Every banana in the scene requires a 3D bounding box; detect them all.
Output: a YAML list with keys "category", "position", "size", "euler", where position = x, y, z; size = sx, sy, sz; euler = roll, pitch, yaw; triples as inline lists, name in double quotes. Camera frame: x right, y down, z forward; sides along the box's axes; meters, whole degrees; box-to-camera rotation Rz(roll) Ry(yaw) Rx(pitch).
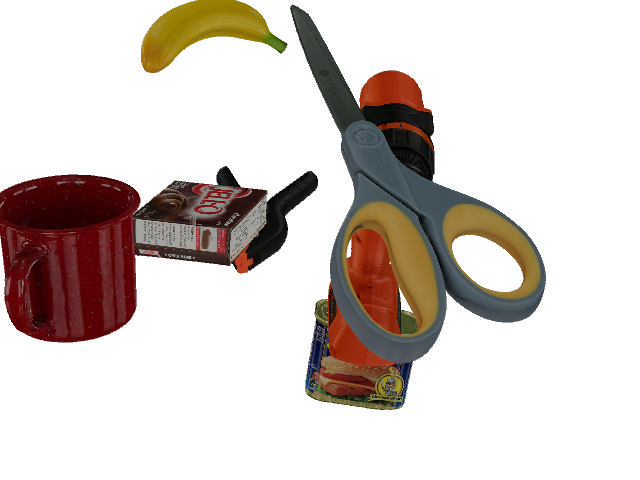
- category: "banana"
  position: [-0.111, -0.202, 1.027]
  size: [0.070, 0.037, 0.197]
  euler: [44, 38, 20]

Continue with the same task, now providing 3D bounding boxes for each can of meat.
- category: "can of meat"
  position: [0.039, 0.109, 1.013]
  size: [0.102, 0.084, 0.057]
  euler: [9, 19, -1]

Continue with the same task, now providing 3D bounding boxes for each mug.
- category: "mug"
  position: [-0.163, 0.017, 0.672]
  size: [0.093, 0.081, 0.117]
  euler: [6, 25, 11]

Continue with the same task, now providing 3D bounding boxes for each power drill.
- category: "power drill"
  position: [0.043, -0.005, 0.753]
  size: [0.057, 0.188, 0.184]
  euler: [8, 33, -1]

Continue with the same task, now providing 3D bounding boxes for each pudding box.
- category: "pudding box"
  position: [-0.103, -0.017, 0.929]
  size: [0.090, 0.039, 0.113]
  euler: [5, 23, 12]

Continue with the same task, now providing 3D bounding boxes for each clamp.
- category: "clamp"
  position: [-0.062, -0.030, 1.210]
  size: [0.120, 0.039, 0.171]
  euler: [-6, 43, 5]

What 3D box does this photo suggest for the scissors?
- category: "scissors"
  position: [0.039, -0.034, 0.463]
  size: [0.096, 0.202, 0.016]
  euler: [3, -40, -9]
